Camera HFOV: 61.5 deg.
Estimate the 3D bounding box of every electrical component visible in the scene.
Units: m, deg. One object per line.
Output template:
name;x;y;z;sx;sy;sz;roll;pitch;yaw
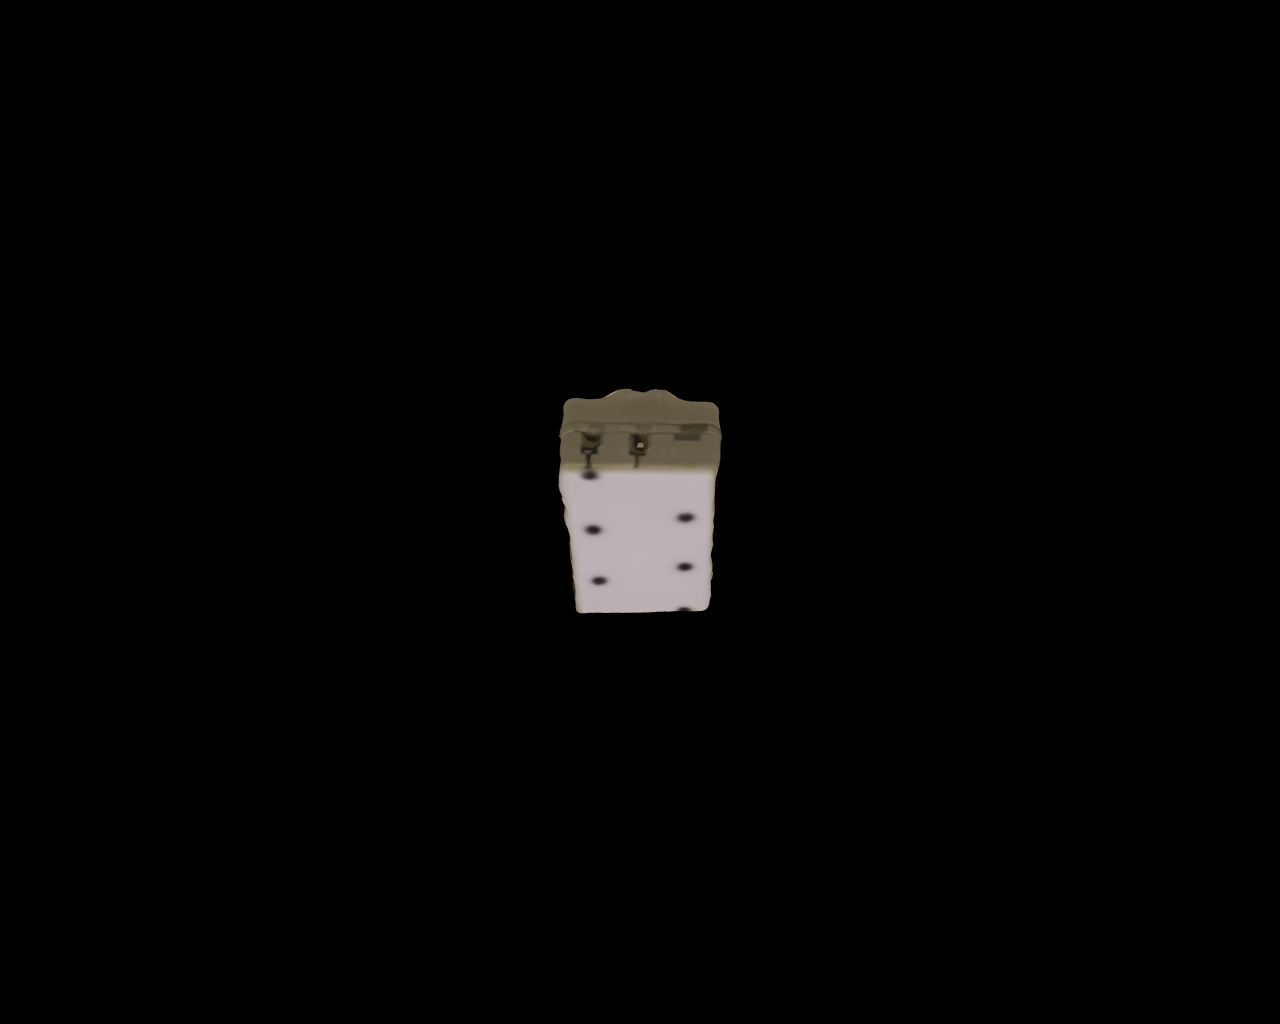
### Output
electrical component;0.001;-0.003;0.650;0.089;0.062;0.150;0;-37;0
